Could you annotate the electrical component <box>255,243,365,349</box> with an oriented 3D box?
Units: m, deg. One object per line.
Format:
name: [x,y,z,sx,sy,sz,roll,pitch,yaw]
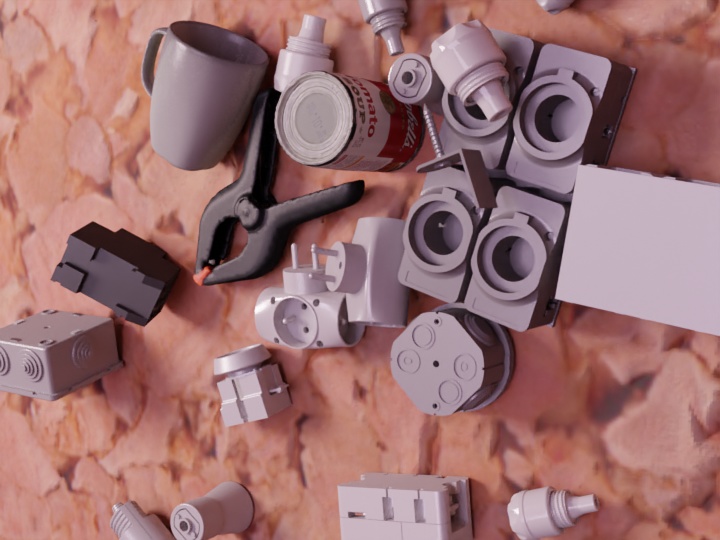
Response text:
electrical component: [-0.040,0.018,0.836,0.077,0.044,0.079,2,102,31]

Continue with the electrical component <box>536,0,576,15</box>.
electrical component: [0.144,-0.202,0.722,0.061,0.035,0.035,-38,74,24]

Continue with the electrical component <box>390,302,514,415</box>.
electrical component: [0.066,0.064,0.775,0.080,0.051,0.080,2,94,30]

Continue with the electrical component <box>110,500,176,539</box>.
electrical component: [-0.190,0.236,0.941,0.081,0.043,0.043,45,113,21]

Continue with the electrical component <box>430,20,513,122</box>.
electrical component: [0.075,-0.125,0.690,0.043,0.043,0.062,-35,76,27]

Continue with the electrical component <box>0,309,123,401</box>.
electrical component: [-0.273,0.072,0.950,0.100,0.100,0.048,6,109,30]

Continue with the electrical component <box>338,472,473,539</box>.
electrical component: [0.034,0.185,0.802,0.089,0.050,0.055,-4,91,31]

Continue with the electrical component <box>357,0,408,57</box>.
electrical component: [0.019,-0.189,0.797,0.035,0.035,0.061,-18,86,30]

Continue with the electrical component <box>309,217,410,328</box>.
electrical component: [0.000,0.000,0.788,0.044,0.079,0.077,170,107,-66]

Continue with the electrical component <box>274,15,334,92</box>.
electrical component: [-0.041,-0.164,0.828,0.043,0.043,0.062,18,101,29]

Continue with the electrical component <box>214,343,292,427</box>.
electrical component: [-0.090,0.092,0.873,0.066,0.048,0.055,-16,92,30]

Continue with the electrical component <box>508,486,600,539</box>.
electrical component: [0.136,0.167,0.749,0.061,0.035,0.035,-19,84,28]

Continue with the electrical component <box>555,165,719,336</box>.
electrical component: [0.211,-0.011,0.678,0.150,0.062,0.089,13,100,29]

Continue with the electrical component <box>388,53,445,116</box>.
electrical component: [0.049,-0.133,0.764,0.044,0.065,0.044,2,94,31]

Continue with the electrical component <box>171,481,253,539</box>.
electrical component: [-0.124,0.203,0.888,0.044,0.065,0.044,2,94,30]

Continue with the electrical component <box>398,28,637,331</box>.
electrical component: [0.103,-0.063,0.739,0.105,0.060,0.186,22,104,28]
